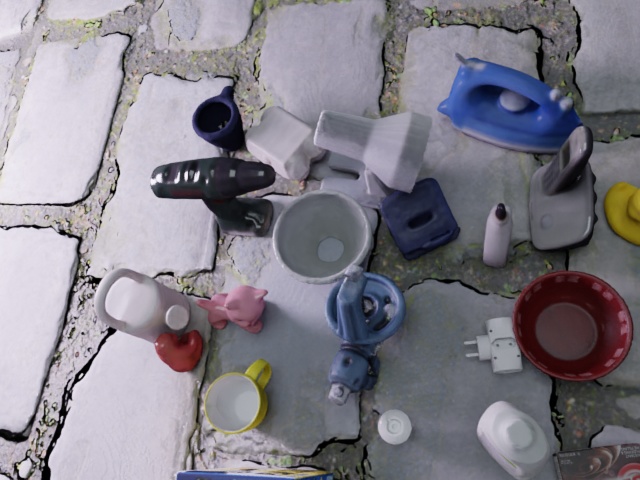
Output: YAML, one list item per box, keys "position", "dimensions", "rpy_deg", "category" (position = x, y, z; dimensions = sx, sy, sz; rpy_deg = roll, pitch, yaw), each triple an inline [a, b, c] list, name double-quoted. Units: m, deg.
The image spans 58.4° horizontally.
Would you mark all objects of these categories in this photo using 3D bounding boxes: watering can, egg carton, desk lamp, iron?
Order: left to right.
- position: [-0.292, 0.105, 0.938]
  dimensions: [0.172, 0.194, 0.101]
  rpy_deg: [-7, 69, 12]
  category: "watering can"
- position: [-0.064, -0.177, 1.052]
  dimensions: [0.150, 0.069, 0.107]
  rpy_deg: [35, 82, 23]
  category: "egg carton"
- position: [0.082, -0.130, 0.919]
  dimensions: [0.202, 0.214, 0.118]
  rpy_deg: [11, 74, 18]
  category: "desk lamp"
- position: [0.325, -0.228, 0.933]
  dimensions: [0.257, 0.142, 0.119]
  rpy_deg: [25, 78, 21]
  category: "iron"

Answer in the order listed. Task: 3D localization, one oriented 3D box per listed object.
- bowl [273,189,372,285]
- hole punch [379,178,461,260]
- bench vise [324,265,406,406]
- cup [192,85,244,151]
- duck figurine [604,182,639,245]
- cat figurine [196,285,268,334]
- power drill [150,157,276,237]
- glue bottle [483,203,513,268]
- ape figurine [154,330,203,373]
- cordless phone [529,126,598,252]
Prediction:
- position: [0.009, 0.003, 0.965]
  dimensions: [0.167, 0.075, 0.167]
  rpy_deg: [-5, 69, 13]
  category: "bowl"
- position: [0.163, -0.034, 0.931]
  dimensions: [0.108, 0.091, 0.101]
  rpy_deg: [-27, 66, 4]
  category: "hole punch"
- position: [0.062, 0.130, 0.826]
  dimensions: [0.121, 0.220, 0.207]
  rpy_deg: [-4, 70, 13]
  category: "bench vise"
- position: [-0.178, -0.222, 1.082]
  dimensions: [0.091, 0.095, 0.118]
  rpy_deg: [12, 74, 18]
  category: "cup"
- position: [0.479, -0.050, 0.860]
  dimensions: [0.077, 0.086, 0.104]
  rpy_deg: [-27, 66, 3]
  category: "duck figurine"
- position: [-0.140, 0.109, 0.940]
  dimensions: [0.127, 0.118, 0.067]
  rpy_deg: [2, 71, 15]
  category: "cat figurine"
- position: [-0.154, -0.076, 0.961]
  dimensions: [0.229, 0.209, 0.075]
  rpy_deg: [3, 71, 15]
  category: "power drill"
- position: [0.267, -0.018, 0.854]
  dimensions: [0.037, 0.173, 0.078]
  rpy_deg: [7, 72, 17]
  category: "glue bottle"
- position: [-0.242, 0.180, 0.954]
  dimensions: [0.077, 0.092, 0.076]
  rpy_deg: [-3, 70, 13]
  category: "ape figurine"
- position: [0.364, -0.072, 0.843]
  dimensions: [0.094, 0.185, 0.147]
  rpy_deg: [-2, 70, 14]
  category: "cordless phone"
